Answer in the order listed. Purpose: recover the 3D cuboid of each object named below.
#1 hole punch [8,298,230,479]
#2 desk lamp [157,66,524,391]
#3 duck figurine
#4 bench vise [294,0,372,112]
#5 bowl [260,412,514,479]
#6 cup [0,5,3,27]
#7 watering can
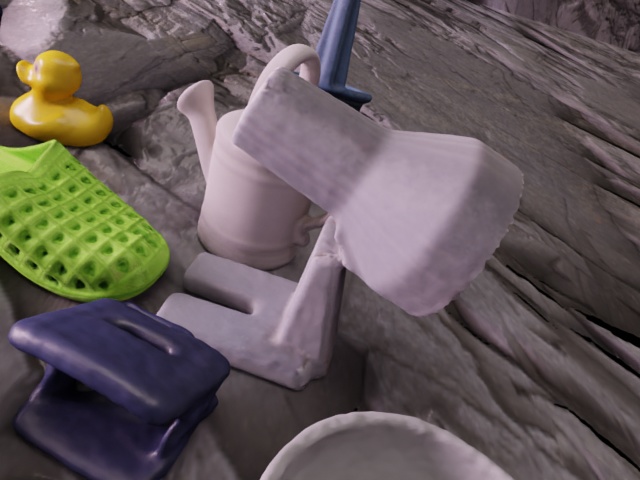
[{"bbox_3d":[-0.117,0.076,0.345,0.108,0.091,0.101,25,34,9],"label":"hole punch"},{"bbox_3d":[0.004,0.001,0.399,0.203,0.213,0.118,19,34,0],"label":"desk lamp"},{"bbox_3d":[-0.269,-0.152,0.600,0.104,0.086,0.077,16,34,-4],"label":"duck figurine"},{"bbox_3d":[0.018,-0.178,0.655,0.122,0.220,0.207,3,37,-21],"label":"bench vise"},{"bbox_3d":[0.037,0.177,0.292,0.167,0.075,0.167,13,34,-9],"label":"bowl"},{"bbox_3d":[-0.406,-0.217,0.617,0.118,0.095,0.091,12,34,-9],"label":"cup"},{"bbox_3d":[-0.052,-0.080,0.505,0.173,0.194,0.101,17,34,-2],"label":"watering can"}]
